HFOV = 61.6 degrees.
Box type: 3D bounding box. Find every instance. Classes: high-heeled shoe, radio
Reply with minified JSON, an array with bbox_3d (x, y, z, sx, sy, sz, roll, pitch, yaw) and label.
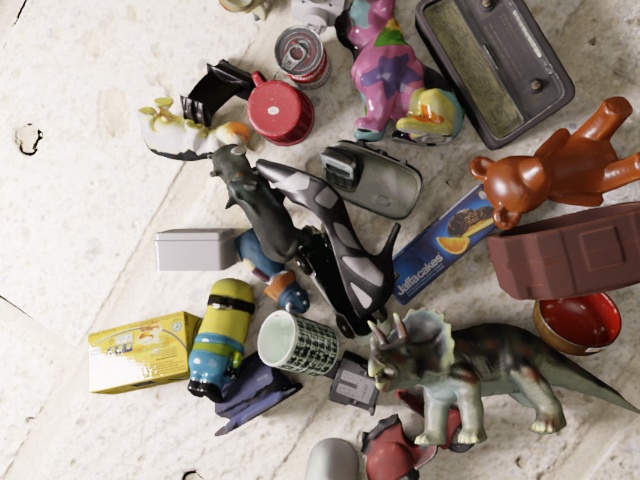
[{"bbox_3d":[-0.002,-0.002,0.741,0.249,0.086,0.145,27,90,0],"label":"high-heeled shoe"},{"bbox_3d":[0.241,-0.253,0.750,0.131,0.073,0.229,-30,90,9],"label":"radio"}]

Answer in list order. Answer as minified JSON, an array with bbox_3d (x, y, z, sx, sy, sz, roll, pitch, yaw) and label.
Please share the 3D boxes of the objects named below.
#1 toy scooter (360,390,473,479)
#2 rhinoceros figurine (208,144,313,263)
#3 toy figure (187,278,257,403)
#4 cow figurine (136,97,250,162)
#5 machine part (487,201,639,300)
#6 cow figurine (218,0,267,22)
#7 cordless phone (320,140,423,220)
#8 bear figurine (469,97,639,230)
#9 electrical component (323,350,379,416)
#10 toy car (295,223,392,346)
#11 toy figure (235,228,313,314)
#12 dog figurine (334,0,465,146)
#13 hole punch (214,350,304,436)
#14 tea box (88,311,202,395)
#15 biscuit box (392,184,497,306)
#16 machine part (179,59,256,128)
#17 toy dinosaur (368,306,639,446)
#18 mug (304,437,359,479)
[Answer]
[{"bbox_3d":[0.128,0.287,0.805,0.184,0.075,0.135,-37,88,6],"label":"toy scooter"},{"bbox_3d":[-0.090,-0.050,0.769,0.073,0.112,0.190,-36,81,23],"label":"rhinoceros figurine"},{"bbox_3d":[-0.144,0.143,0.799,0.082,0.089,0.180,19,59,-6],"label":"toy figure"},{"bbox_3d":[-0.189,-0.150,0.820,0.167,0.068,0.098,17,132,8],"label":"cow figurine"},{"bbox_3d":[0.330,0.013,0.691,0.201,0.201,0.087,-15,92,9],"label":"machine part"},{"bbox_3d":[-0.070,-0.400,0.775,0.195,0.127,0.085,-41,88,-6],"label":"cow figurine"},{"bbox_3d":[0.070,-0.090,0.732,0.147,0.184,0.088,24,93,6],"label":"cordless phone"},{"bbox_3d":[0.310,-0.096,0.702,0.196,0.132,0.120,-12,73,-19],"label":"bear figurine"},{"bbox_3d":[0.040,0.210,0.826,0.119,0.048,0.074,23,96,5],"label":"electrical component"},{"bbox_3d":[0.033,0.067,0.814,0.073,0.056,0.201,-34,87,15],"label":"toy car"},{"bbox_3d":[-0.070,0.051,0.825,0.064,0.058,0.154,-34,85,-14],"label":"toy figure"},{"bbox_3d":[0.113,-0.250,0.756,0.192,0.108,0.219,5,92,9],"label":"dog figurine"},{"bbox_3d":[-0.100,0.222,0.818,0.142,0.115,0.092,-30,81,9],"label":"hole punch"},{"bbox_3d":[-0.272,0.179,0.845,0.170,0.068,0.098,-12,69,9],"label":"tea box"},{"bbox_3d":[0.175,0.007,0.785,0.202,0.059,0.063,-43,87,9],"label":"biscuit box"},{"bbox_3d":[-0.150,-0.219,0.794,0.084,0.139,0.039,34,141,1],"label":"machine part"},{"bbox_3d":[0.240,0.179,0.753,0.405,0.131,0.192,-2,72,-15],"label":"toy dinosaur"},{"bbox_3d":[0.023,0.367,0.809,0.109,0.107,0.081,41,100,6],"label":"mug"}]
